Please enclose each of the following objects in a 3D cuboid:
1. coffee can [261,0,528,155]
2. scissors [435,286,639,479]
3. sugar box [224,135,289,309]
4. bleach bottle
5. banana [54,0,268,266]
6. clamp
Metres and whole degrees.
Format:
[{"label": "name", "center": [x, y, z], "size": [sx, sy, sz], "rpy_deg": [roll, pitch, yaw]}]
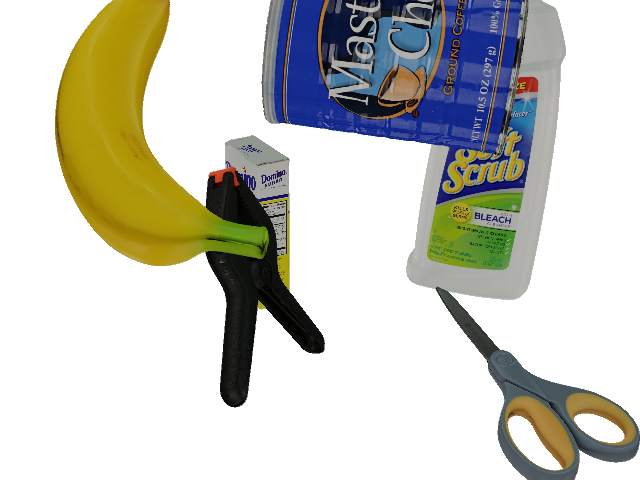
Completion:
[{"label": "coffee can", "center": [0.044, -0.110, 0.628], "size": [0.140, 0.103, 0.103], "rpy_deg": [9, 1, 5]}, {"label": "scissors", "center": [0.142, 0.088, 0.707], "size": [0.096, 0.016, 0.202], "rpy_deg": [-1, 32, -6]}, {"label": "sugar box", "center": [-0.072, -0.021, 1.210], "size": [0.048, 0.176, 0.093], "rpy_deg": [-15, 27, -25]}, {"label": "bleach bottle", "center": [0.127, -0.083, 0.814], "size": [0.103, 0.251, 0.068], "rpy_deg": [10, 24, 15]}, {"label": "banana", "center": [-0.081, -0.051, 0.465], "size": [0.069, 0.037, 0.198], "rpy_deg": [-7, 46, -19]}, {"label": "clamp", "center": [-0.059, 0.035, 0.995], "size": [0.036, 0.210, 0.164], "rpy_deg": [-12, 0, 30]}]
